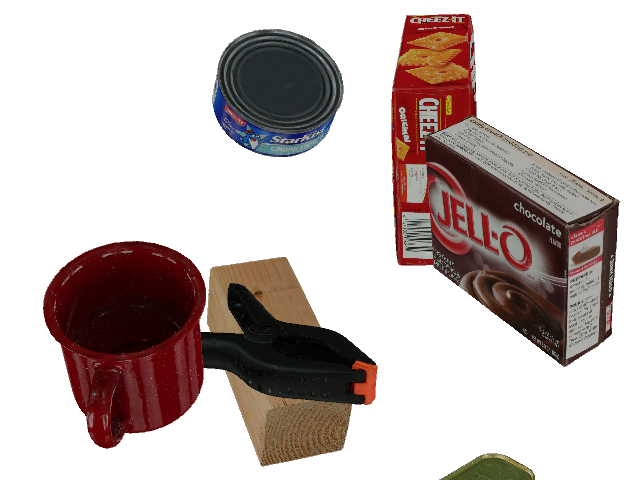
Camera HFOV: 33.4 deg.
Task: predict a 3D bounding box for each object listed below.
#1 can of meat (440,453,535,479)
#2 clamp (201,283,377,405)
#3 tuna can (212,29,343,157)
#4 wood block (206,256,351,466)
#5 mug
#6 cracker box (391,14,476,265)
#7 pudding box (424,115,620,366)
[{"bbox_3d":[0.130,0.240,0.889,0.101,0.084,0.058,-21,28,-35],"label":"can of meat"},{"bbox_3d":[-0.042,0.080,0.835,0.210,0.036,0.164,12,20,27],"label":"clamp"},{"bbox_3d":[-0.030,-0.099,0.722,0.086,0.086,0.034,0,-29,-15],"label":"tuna can"},{"bbox_3d":[-0.047,0.121,1.112,0.090,0.090,0.206,-8,42,-18],"label":"wood block"},{"bbox_3d":[-0.114,0.070,0.631,0.093,0.081,0.117,4,45,3],"label":"mug"},{"bbox_3d":[0.107,-0.098,0.968,0.072,0.164,0.213,0,27,9],"label":"cracker box"},{"bbox_3d":[0.102,-0.002,0.556,0.039,0.090,0.114,-28,40,-23],"label":"pudding box"}]
